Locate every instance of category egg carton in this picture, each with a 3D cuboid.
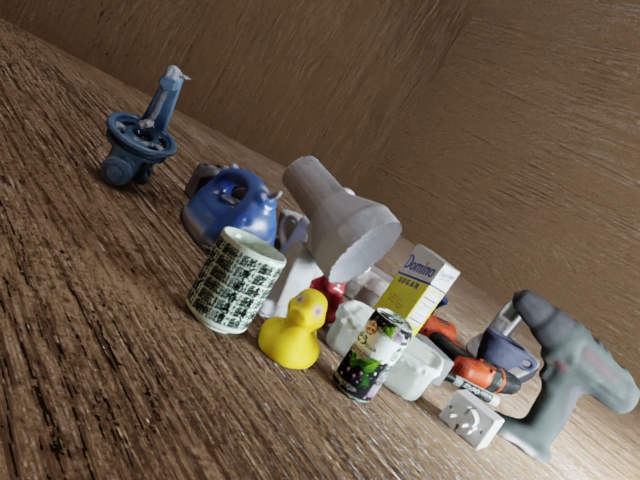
[{"bbox_3d":[0.102,0.094,1.191,0.107,0.069,0.150,33,9,11],"label":"egg carton"}]

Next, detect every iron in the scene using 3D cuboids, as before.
[{"bbox_3d":[-0.150,-0.063,0.970,0.119,0.141,0.257,24,11,-41],"label":"iron"}]

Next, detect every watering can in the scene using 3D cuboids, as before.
[{"bbox_3d":[0.010,0.004,0.964,0.173,0.194,0.101,31,8,3],"label":"watering can"}]

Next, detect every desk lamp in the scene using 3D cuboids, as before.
[{"bbox_3d":[-0.021,0.005,0.781,0.202,0.213,0.118,35,9,26],"label":"desk lamp"}]

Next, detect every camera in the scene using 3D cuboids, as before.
[{"bbox_3d":[-0.182,-0.097,1.193,0.144,0.101,0.136,22,12,-47],"label":"camera"}]

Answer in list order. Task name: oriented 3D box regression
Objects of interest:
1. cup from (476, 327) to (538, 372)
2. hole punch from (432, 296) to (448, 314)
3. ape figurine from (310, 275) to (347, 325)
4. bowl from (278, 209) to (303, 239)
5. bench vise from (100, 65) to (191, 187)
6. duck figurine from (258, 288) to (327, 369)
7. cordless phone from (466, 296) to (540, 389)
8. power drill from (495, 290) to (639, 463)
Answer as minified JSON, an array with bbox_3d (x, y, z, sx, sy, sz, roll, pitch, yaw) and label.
[{"bbox_3d":[0.360,0.244,1.141,0.117,0.095,0.092,34,9,18],"label":"cup"},{"bbox_3d":[0.216,0.133,1.291,0.109,0.091,0.101,28,9,-18],"label":"hole punch"},{"bbox_3d":[0.009,0.081,0.864,0.078,0.092,0.076,31,8,-4],"label":"ape figurine"},{"bbox_3d":[-0.027,0.005,1.233,0.167,0.074,0.167,31,8,-5],"label":"bowl"},{"bbox_3d":[-0.302,-0.205,0.993,0.122,0.219,0.207,27,9,-28],"label":"bench vise"},{"bbox_3d":[-0.021,0.097,0.682,0.077,0.086,0.105,33,9,12],"label":"duck figurine"},{"bbox_3d":[0.413,0.210,1.217,0.094,0.185,0.147,24,11,-39],"label":"cordless phone"},{"bbox_3d":[0.345,0.215,0.866,0.229,0.208,0.076,32,8,4],"label":"power drill"}]
